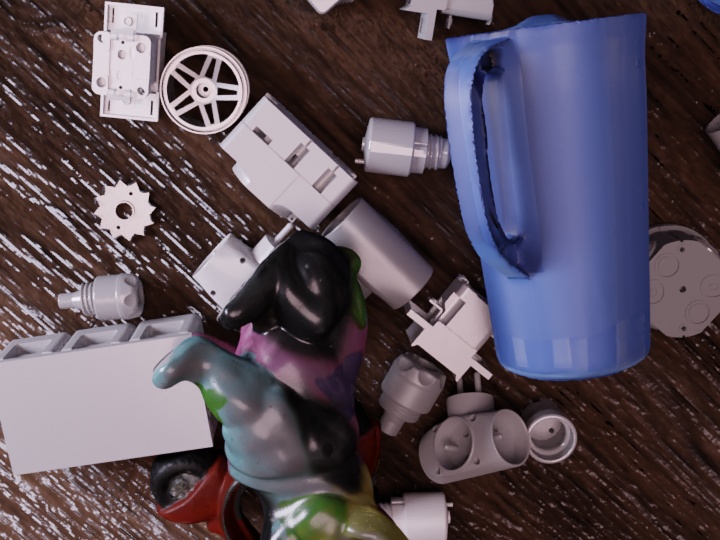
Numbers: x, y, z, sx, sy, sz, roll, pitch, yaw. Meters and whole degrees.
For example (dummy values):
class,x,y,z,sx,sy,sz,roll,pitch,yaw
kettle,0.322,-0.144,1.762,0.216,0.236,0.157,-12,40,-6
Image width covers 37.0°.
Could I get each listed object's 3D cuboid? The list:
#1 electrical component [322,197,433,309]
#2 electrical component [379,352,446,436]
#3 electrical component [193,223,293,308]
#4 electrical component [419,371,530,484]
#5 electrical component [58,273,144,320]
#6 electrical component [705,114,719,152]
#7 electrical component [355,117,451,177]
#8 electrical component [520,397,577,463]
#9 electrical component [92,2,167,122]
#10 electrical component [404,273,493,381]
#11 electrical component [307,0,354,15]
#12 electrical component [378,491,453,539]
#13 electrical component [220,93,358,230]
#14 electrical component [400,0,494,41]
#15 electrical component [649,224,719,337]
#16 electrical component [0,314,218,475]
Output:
class,x,y,z,sx,sy,sz,roll,pitch,yaw
electrical component,0.000,0.000,0.802,0.079,0.044,0.077,-44,101,9
electrical component,0.035,0.098,0.827,0.043,0.043,0.062,27,103,-8
electrical component,-0.070,0.001,0.801,0.077,0.043,0.079,42,99,-10
electrical component,0.085,0.118,0.825,0.044,0.077,0.079,16,62,-38
electrical component,-0.195,0.021,0.808,0.061,0.035,0.035,-4,104,2
electrical component,0.295,-0.082,0.790,0.043,0.043,0.081,-37,102,7
electrical component,0.037,-0.088,0.784,0.078,0.040,0.040,6,103,-3
electrical component,0.144,0.123,0.834,0.040,0.046,0.040,0,103,-1
electrical component,-0.162,-0.145,0.754,0.042,0.063,0.081,5,104,-2
electrical component,0.074,0.042,0.816,0.081,0.042,0.063,38,96,-10
electrical component,-0.022,-0.238,0.742,0.100,0.048,0.099,-40,101,8
electrical component,0.036,0.197,0.853,0.078,0.040,0.040,-2,104,-1
electrical component,-0.054,-0.076,0.779,0.089,0.050,0.055,42,99,-10
electrical component,0.064,-0.201,0.757,0.064,0.042,0.081,8,104,-5
electrical component,0.234,0.008,0.807,0.080,0.051,0.080,0,104,-1
electrical component,-0.189,0.091,0.811,0.150,0.061,0.089,-8,104,1
